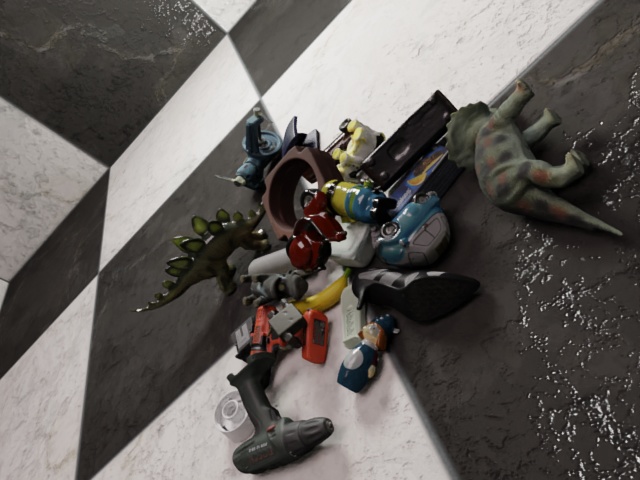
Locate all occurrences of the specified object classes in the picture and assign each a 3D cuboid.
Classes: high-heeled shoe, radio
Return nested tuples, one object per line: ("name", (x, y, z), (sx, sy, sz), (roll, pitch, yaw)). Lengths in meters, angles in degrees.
("high-heeled shoe", (0.170, 0.080, 0.980), (0.249, 0.086, 0.145), (-10, 19, 23))
("radio", (0.189, -0.203, 1.124), (0.229, 0.073, 0.131), (-46, -6, 12))

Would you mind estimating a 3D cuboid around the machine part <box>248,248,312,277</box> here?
("machine part", (-0.087, 0.061, 1.264), (0.243, 0.079, 0.079), (-21, 45, 39))

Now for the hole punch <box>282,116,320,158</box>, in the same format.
("hole punch", (-0.072, -0.277, 1.541), (0.116, 0.092, 0.142), (-36, 41, 30))

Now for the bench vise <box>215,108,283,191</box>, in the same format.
("bench vise", (-0.191, -0.269, 1.568), (0.129, 0.240, 0.224), (32, 54, 23))

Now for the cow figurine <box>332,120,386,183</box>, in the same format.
("cow figurine", (0.085, -0.194, 1.291), (0.167, 0.098, 0.068), (-61, 34, 23))

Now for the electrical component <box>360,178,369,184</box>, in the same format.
("electrical component", (0.134, -0.149, 1.239), (0.094, 0.021, 0.063), (11, 68, 52))

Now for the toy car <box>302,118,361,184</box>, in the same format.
("toy car", (0.039, -0.214, 1.349), (0.202, 0.089, 0.053), (-41, 32, 14))

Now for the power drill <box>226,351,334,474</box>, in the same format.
("power drill", (-0.087, 0.317, 1.011), (0.232, 0.086, 0.207), (-42, 60, 24))

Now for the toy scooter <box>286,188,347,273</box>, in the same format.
("toy scooter", (-0.002, -0.003, 1.090), (0.135, 0.075, 0.183), (38, 124, 38))

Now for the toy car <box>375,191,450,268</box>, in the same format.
("toy car", (0.186, -0.005, 0.995), (0.161, 0.109, 0.103), (-45, 56, -8))

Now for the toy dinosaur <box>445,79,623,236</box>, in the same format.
("toy dinosaur", (0.331, -0.124, 0.913), (0.192, 0.131, 0.405), (-43, 38, 36))

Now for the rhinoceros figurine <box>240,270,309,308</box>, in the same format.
("rhinoceros figurine", (-0.099, 0.105, 1.170), (0.190, 0.112, 0.073), (-8, 86, 55))

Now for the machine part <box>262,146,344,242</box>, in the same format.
("machine part", (-0.036, -0.103, 1.275), (0.201, 0.087, 0.201), (-44, 58, 34))

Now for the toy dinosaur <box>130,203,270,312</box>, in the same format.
("toy dinosaur", (-0.295, 0.046, 1.416), (0.471, 0.198, 0.105), (-49, 31, 3))

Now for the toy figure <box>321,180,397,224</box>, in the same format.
("toy figure", (0.073, -0.079, 1.079), (0.082, 0.089, 0.180), (-51, 31, -10))

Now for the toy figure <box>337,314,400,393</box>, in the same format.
("toy figure", (0.087, 0.197, 0.960), (0.064, 0.057, 0.154), (28, 78, 17))

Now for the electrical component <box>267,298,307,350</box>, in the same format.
("electrical component", (-0.067, 0.169, 1.057), (0.078, 0.045, 0.102), (-40, 42, -15))

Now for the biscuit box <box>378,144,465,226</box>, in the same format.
("biscuit box", (0.199, -0.094, 1.079), (0.202, 0.062, 0.059), (-51, 33, 2))

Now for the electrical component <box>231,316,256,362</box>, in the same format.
("electrical component", (-0.164, 0.217, 1.243), (0.075, 0.047, 0.119), (-40, 38, 17))
